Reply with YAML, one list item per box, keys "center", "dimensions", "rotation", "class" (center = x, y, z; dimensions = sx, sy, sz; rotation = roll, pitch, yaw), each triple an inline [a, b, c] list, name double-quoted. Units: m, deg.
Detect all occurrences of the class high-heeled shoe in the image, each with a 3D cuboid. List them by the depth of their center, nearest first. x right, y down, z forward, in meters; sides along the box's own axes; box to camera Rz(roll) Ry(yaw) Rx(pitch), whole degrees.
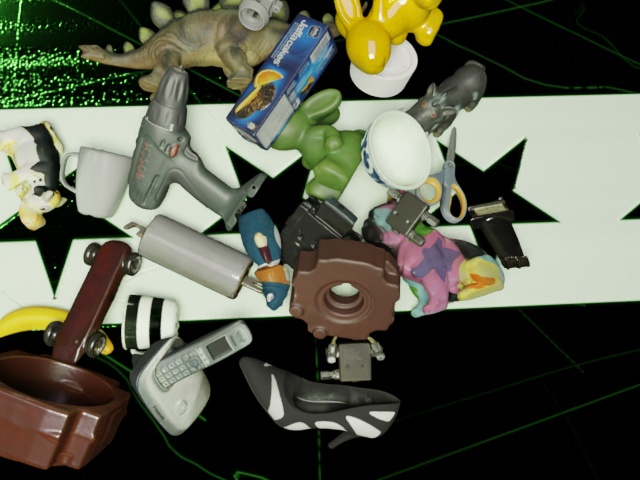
- center: [0.004, 0.233, 0.836]
  dimensions: [0.145, 0.086, 0.248]
  rotation: [-42, 107, 15]
  class: "high-heeled shoe"

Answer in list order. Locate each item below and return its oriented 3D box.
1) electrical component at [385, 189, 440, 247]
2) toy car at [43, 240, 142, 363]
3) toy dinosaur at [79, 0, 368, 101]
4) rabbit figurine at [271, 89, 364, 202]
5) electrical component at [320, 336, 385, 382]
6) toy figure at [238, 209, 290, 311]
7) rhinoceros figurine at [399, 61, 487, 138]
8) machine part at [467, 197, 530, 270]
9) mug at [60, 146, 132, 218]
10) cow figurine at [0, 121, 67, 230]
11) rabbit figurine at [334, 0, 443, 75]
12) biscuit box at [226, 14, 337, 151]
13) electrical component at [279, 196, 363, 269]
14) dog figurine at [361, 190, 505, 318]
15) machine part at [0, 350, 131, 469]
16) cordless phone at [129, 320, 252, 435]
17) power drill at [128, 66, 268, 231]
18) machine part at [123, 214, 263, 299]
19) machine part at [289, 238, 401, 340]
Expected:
- center: [0.131, -0.037, 0.810]
  dimensions: [0.094, 0.021, 0.063]
  rotation: [40, 100, 19]
  class: "electrical component"
- center: [-0.350, 0.093, 0.837]
  dimensions: [0.089, 0.053, 0.202]
  rotation: [12, 66, 7]
  class: "toy car"
- center: [-0.144, -0.326, 0.879]
  dimensions: [0.472, 0.105, 0.198]
  rotation: [-4, 81, -11]
  class: "toy dinosaur"
- center: [-0.009, -0.164, 0.861]
  dimensions: [0.170, 0.121, 0.159]
  rotation: [29, 81, 0]
  class: "rabbit figurine"
- center: [0.053, 0.191, 0.871]
  dimensions: [0.102, 0.045, 0.078]
  rotation: [4, 84, -2]
  class: "electrical component"
- center: [-0.081, 0.030, 0.819]
  dimensions: [0.058, 0.064, 0.154]
  rotation: [-20, 89, 21]
  class: "toy figure"
- center: [0.198, -0.217, 0.881]
  dimensions: [0.190, 0.112, 0.073]
  rotation: [-38, 90, -13]
  class: "rhinoceros figurine"
- center: [0.296, -0.011, 0.881]
  dimensions: [0.084, 0.039, 0.139]
  rotation: [-11, 53, -9]
  class: "machine part"
- center: [-0.362, -0.092, 0.860]
  dimensions: [0.110, 0.081, 0.107]
  rotation: [10, 94, -9]
  class: "mug"
- center: [-0.453, -0.104, 0.865]
  dimensions: [0.098, 0.068, 0.167]
  rotation: [-18, 87, -10]
  class: "cow figurine"
- center: [0.094, -0.340, 0.831]
  dimensions: [0.162, 0.122, 0.173]
  rotation: [30, 81, 8]
  class: "rabbit figurine"
- center: [-0.056, -0.239, 0.816]
  dimensions: [0.063, 0.059, 0.202]
  rotation: [32, 85, 21]
  class: "biscuit box"
- center: [-0.002, -0.003, 0.852]
  dimensions: [0.115, 0.058, 0.134]
  rotation: [36, 116, 0]
  class: "electrical component"
- center: [0.175, 0.005, 0.864]
  dimensions: [0.192, 0.108, 0.219]
  rotation: [-19, 84, -3]
  class: "dog figurine"
- center: [-0.394, 0.238, 0.769]
  dimensions: [0.201, 0.201, 0.087]
  rotation: [23, 87, -1]
  class: "machine part"
- center: [-0.180, 0.198, 0.821]
  dimensions: [0.184, 0.089, 0.146]
  rotation: [-25, 124, -7]
  class: "cordless phone"
- center: [-0.188, -0.121, 0.835]
  dimensions: [0.207, 0.086, 0.232]
  rotation: [29, 114, -13]
  class: "power drill"
- center: [-0.197, 0.027, 0.859]
  dimensions: [0.243, 0.079, 0.079]
  rotation: [25, 85, 1]
  class: "machine part"
- center: [0.038, 0.079, 0.815]
  dimensions: [0.179, 0.056, 0.179]
  rotation: [3, 126, 4]
  class: "machine part"
